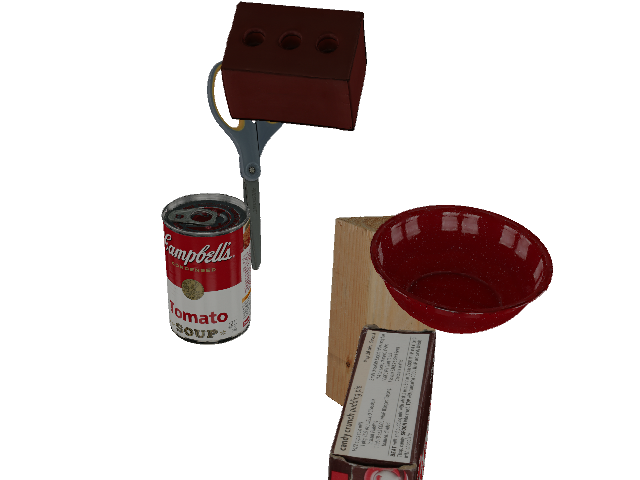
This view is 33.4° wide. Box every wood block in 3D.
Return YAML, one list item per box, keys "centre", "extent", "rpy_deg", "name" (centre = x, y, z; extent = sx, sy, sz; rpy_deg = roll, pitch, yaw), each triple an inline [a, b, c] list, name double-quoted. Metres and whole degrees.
- centre: [0.068, 0.082, 1.181]
  extent: [0.090, 0.206, 0.091]
  rpy_deg: [-3, 13, -28]
  name: "wood block"

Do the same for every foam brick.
- centre: [-0.014, -0.103, 0.633]
  extent: [0.078, 0.053, 0.051]
  rpy_deg: [6, -27, 10]
  name: "foam brick"

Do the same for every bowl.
- centre: [0.122, 0.033, 0.954]
  extent: [0.162, 0.055, 0.162]
  rpy_deg: [2, 36, -2]
  name: "bowl"

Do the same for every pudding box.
- centre: [0.026, 0.101, 0.465]
  extent: [0.039, 0.090, 0.113]
  rpy_deg: [6, 24, 5]
  name: "pudding box"

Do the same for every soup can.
- centre: [-0.089, 0.022, 0.845]
  extent: [0.068, 0.102, 0.068]
  rpy_deg: [1, 29, -1]
  name: "soup can"

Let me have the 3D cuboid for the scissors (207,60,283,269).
- centre: [-0.053, -0.081, 1.042]
  extent: [0.096, 0.202, 0.016]
  rpy_deg: [-20, 8, -21]
  name: "scissors"
